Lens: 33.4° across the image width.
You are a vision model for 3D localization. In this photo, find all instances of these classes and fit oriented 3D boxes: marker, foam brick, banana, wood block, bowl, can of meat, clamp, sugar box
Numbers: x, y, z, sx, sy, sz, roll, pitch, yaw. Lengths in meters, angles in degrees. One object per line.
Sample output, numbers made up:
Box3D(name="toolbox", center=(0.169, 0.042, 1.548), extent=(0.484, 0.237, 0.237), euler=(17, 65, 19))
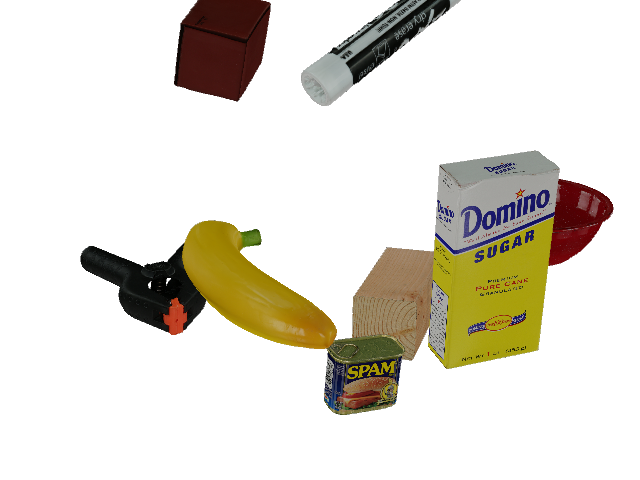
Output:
Box3D(name="marker", center=(0.040, -0.102, 0.489), extent=(0.121, 0.020, 0.020), euler=(-40, 17, -21))
Box3D(name="foam brick", center=(-0.074, -0.150, 0.812), extent=(0.053, 0.051, 0.078), euler=(14, 34, 4))
Box3D(name="banana", center=(-0.050, 0.021, 0.686), extent=(0.069, 0.037, 0.198), euler=(-6, 21, -15))
Box3D(name="wood block", center=(0.115, 0.088, 1.555), extent=(0.091, 0.090, 0.205), euler=(6, 20, 15))
Box3D(name="bowl", center=(0.212, -0.016, 1.084), extent=(0.162, 0.055, 0.162), euler=(-1, 23, 0))
Box3D(name="can of meat", center=(0.056, 0.177, 1.406), extent=(0.102, 0.084, 0.057), euler=(-5, 25, -22))
Box3D(name="clamp", center=(-0.143, 0.036, 0.994), extent=(0.120, 0.039, 0.172), euler=(-16, 30, -24))
Box3D(name="sugar box", center=(0.143, 0.018, 0.895), extent=(0.093, 0.176, 0.048), euler=(-10, 32, -17))
